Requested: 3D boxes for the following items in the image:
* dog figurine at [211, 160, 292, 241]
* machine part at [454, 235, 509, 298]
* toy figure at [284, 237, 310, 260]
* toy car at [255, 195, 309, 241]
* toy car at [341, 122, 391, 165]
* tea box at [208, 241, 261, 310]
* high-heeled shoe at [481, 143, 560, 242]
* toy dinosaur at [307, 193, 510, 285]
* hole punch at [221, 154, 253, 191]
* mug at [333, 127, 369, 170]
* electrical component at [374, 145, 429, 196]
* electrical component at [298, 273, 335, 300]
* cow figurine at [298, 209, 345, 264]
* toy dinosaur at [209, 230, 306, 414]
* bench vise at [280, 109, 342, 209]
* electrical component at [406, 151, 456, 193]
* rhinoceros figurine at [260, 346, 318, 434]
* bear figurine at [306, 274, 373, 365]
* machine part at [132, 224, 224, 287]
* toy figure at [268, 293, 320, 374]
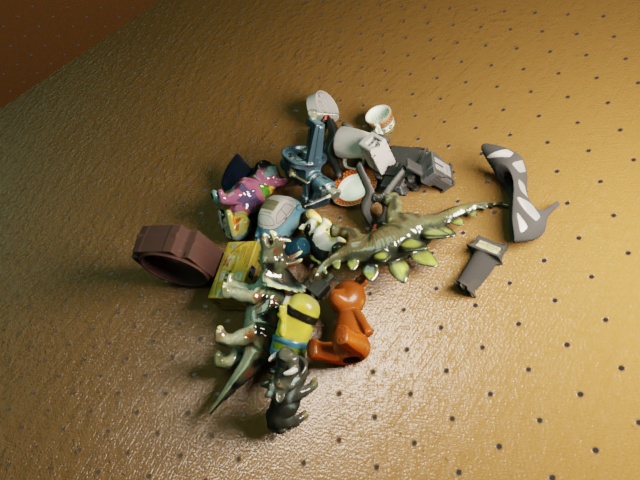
[{"bbox_3d":[-0.175,-0.113,1.480,0.219,0.191,0.108,-20,6,-18],"label":"dog figurine"},{"bbox_3d":[0.333,0.053,1.129,0.084,0.039,0.139,24,67,30],"label":"machine part"},{"bbox_3d":[-0.090,0.033,1.326,0.154,0.064,0.058,-22,30,44],"label":"toy figure"},{"bbox_3d":[-0.112,-0.063,1.399,0.109,0.102,0.161,16,54,35],"label":"toy car"},{"bbox_3d":[0.108,-0.261,1.475,0.202,0.053,0.089,27,92,41],"label":"toy car"},{"bbox_3d":[-0.205,0.089,1.365,0.098,0.068,0.169,-1,55,28],"label":"tea box"},{"bbox_3d":[0.399,-0.102,1.166,0.145,0.086,0.249,-33,59,-13],"label":"high-heeled shoe"},{"bbox_3d":[0.186,-0.008,1.197,0.471,0.104,0.199,-28,43,-8],"label":"toy dinosaur"},{"bbox_3d":[-0.234,-0.175,1.570,0.116,0.092,0.142,-42,51,-1],"label":"hole punch"},{"bbox_3d":[0.097,-0.236,1.394,0.107,0.081,0.109,12,103,33],"label":"mug"},{"bbox_3d":[0.206,-0.173,1.354,0.115,0.058,0.134,8,60,35],"label":"electrical component"},{"bbox_3d":[-0.009,0.109,1.277,0.094,0.021,0.063,-47,48,-8],"label":"electrical component"},{"bbox_3d":[-0.002,-0.004,1.332,0.098,0.068,0.168,-43,47,0],"label":"cow figurine"},{"bbox_3d":[-0.134,0.187,1.213,0.192,0.131,0.404,5,79,-1],"label":"toy dinosaur"},{"bbox_3d":[-0.020,-0.207,1.371,0.129,0.240,0.224,-8,36,-27],"label":"bench vise"},{"bbox_3d":[0.263,-0.169,1.278,0.048,0.119,0.075,-38,36,41],"label":"electrical component"},{"bbox_3d":[-0.069,0.294,1.066,0.112,0.190,0.073,-11,32,-37],"label":"rhinoceros figurine"},{"bbox_3d":[0.048,0.159,1.140,0.120,0.132,0.196,-28,50,35],"label":"bear figurine"},{"bbox_3d":[-0.365,0.046,1.392,0.201,0.201,0.087,-1,58,27],"label":"machine part"},{"bbox_3d":[-0.056,0.202,1.147,0.089,0.082,0.180,12,85,-4],"label":"toy figure"}]
